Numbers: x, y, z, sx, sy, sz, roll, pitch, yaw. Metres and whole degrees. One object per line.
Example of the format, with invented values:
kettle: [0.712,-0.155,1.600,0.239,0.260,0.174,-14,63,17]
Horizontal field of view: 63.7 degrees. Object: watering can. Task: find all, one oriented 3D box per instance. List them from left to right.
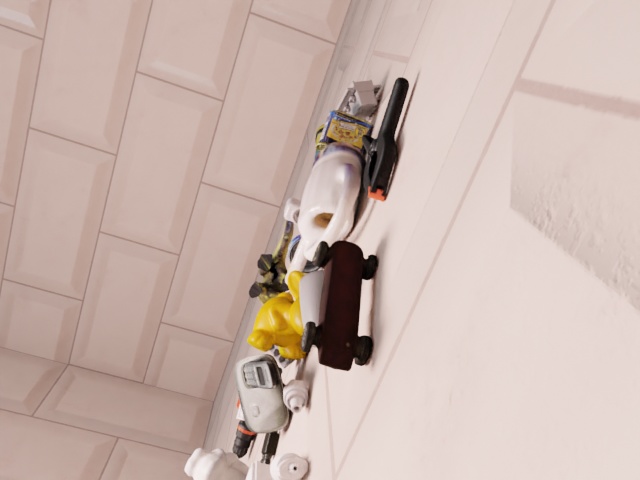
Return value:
watering can: [0.003,-0.052,1.023,0.104,0.229,0.341,21,-32,-12]

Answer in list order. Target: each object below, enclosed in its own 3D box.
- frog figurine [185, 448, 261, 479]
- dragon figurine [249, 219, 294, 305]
frog figurine: [-0.198,0.494,1.034,0.159,0.141,0.120,17,-45,-7]
dragon figurine: [-0.138,0.121,1.614,0.122,0.414,0.240,17,-11,-1]
